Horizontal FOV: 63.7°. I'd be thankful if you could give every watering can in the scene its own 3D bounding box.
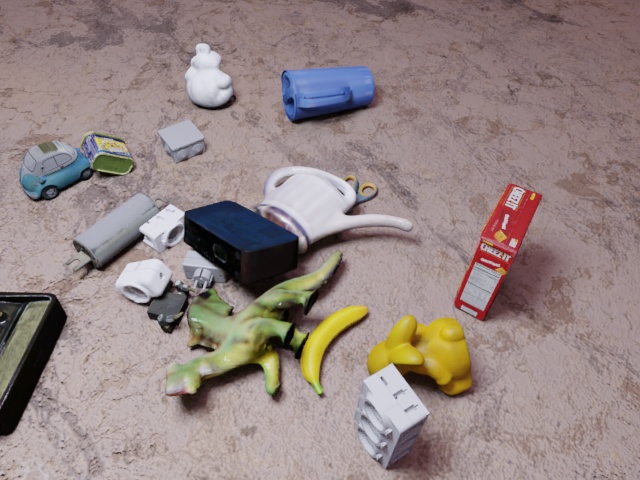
[{"bbox_3d":[0.003,-0.055,1.095,0.351,0.101,0.228,29,54,27],"label":"watering can"}]

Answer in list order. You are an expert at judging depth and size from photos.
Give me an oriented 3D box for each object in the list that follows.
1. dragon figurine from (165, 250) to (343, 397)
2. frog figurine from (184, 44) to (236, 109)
[{"bbox_3d":[-0.132,0.133,0.942,0.243,0.119,0.419,12,40,19],"label":"dragon figurine"},{"bbox_3d":[-0.302,-0.442,1.395,0.138,0.155,0.125,25,53,19],"label":"frog figurine"}]
